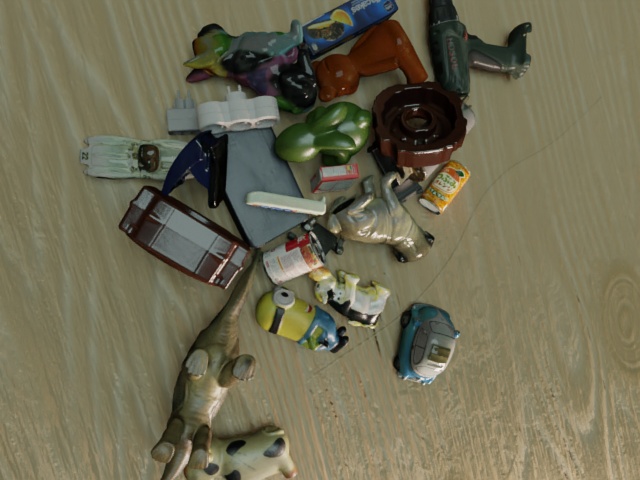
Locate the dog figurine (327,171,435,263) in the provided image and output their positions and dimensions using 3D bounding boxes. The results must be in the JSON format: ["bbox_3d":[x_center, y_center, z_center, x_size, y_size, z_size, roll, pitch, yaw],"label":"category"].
[{"bbox_3d":[0.116,-0.011,1.019,0.172,0.121,0.190,-35,106,-10],"label":"dog figurine"}]

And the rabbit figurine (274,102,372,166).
[{"bbox_3d":[0.006,-0.178,0.960,0.170,0.159,0.121,-25,102,-33],"label":"rabbit figurine"}]

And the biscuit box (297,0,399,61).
[{"bbox_3d":[0.049,-0.416,1.031,0.203,0.063,0.059,-32,99,-11],"label":"biscuit box"}]

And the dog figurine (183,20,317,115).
[{"bbox_3d":[-0.130,-0.301,0.967,0.219,0.108,0.191,-15,89,-9],"label":"dog figurine"}]

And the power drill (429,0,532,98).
[{"bbox_3d":[0.322,-0.406,1.091,0.207,0.086,0.231,-3,93,-18],"label":"power drill"}]

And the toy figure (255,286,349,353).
[{"bbox_3d":[-0.036,0.156,1.010,0.180,0.082,0.089,34,81,-14],"label":"toy figure"}]

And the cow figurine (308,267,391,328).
[{"bbox_3d":[0.046,0.108,1.039,0.167,0.068,0.098,18,93,-12],"label":"cow figurine"}]

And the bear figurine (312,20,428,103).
[{"bbox_3d":[0.086,-0.323,1.028,0.196,0.120,0.131,-34,144,14],"label":"bear figurine"}]

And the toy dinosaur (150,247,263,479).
[{"bbox_3d":[-0.187,0.216,0.911,0.105,0.198,0.471,30,76,-14],"label":"toy dinosaur"}]

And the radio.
[{"bbox_3d":[-0.121,-0.111,0.990,0.131,0.073,0.229,-27,98,-13],"label":"radio"}]

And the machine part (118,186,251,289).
[{"bbox_3d":[-0.223,-0.004,0.898,0.201,0.201,0.087,33,87,-12],"label":"machine part"}]

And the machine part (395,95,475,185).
[{"bbox_3d":[0.225,-0.193,1.044,0.079,0.079,0.243,46,71,-10],"label":"machine part"}]

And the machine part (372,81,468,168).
[{"bbox_3d":[0.179,-0.211,0.982,0.179,0.056,0.179,-3,61,5],"label":"machine part"}]

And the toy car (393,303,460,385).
[{"bbox_3d":[0.214,0.209,1.061,0.109,0.103,0.161,20,84,-12],"label":"toy car"}]

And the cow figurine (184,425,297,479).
[{"bbox_3d":[-0.152,0.395,0.983,0.195,0.085,0.127,-15,100,-11],"label":"cow figurine"}]

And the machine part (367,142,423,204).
[{"bbox_3d":[0.146,-0.139,1.073,0.084,0.039,0.138,-30,99,-7],"label":"machine part"}]

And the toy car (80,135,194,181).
[{"bbox_3d":[-0.316,-0.143,0.948,0.202,0.056,0.073,1,91,-14],"label":"toy car"}]

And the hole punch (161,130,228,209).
[{"bbox_3d":[-0.199,-0.121,0.876,0.092,0.142,0.115,10,106,0],"label":"hole punch"}]

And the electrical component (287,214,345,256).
[{"bbox_3d":[-0.002,-0.002,1.033,0.102,0.045,0.078,43,80,-10],"label":"electrical component"}]
